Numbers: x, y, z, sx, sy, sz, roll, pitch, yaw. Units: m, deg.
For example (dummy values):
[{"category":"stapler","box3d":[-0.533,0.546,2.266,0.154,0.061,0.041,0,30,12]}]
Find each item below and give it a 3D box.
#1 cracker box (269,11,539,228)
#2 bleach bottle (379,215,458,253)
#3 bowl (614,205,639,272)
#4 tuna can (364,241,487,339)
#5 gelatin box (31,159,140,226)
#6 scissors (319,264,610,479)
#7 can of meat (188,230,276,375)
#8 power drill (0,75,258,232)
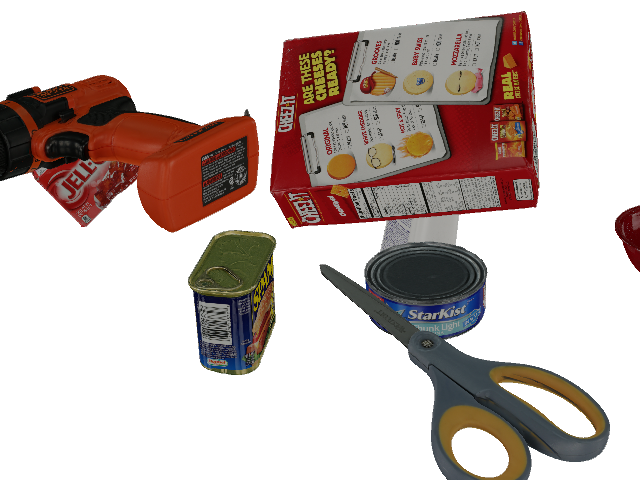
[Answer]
[{"category":"cracker box","box3d":[0.073,-0.100,0.903,0.214,0.164,0.072,-5,-32,15]},{"category":"bleach bottle","box3d":[0.116,-0.046,1.151,0.068,0.251,0.103,0,22,-22]},{"category":"bowl","box3d":[0.397,0.014,1.151,0.162,0.055,0.162,0,26,0]},{"category":"tuna can","box3d":[0.074,0.035,0.754,0.086,0.034,0.086,-3,28,1]},{"category":"gelatin box","box3d":[-0.235,-0.070,1.087,0.073,0.089,0.030,50,-6,-31]},{"category":"scissors","box3d":[0.052,0.072,0.566,0.202,0.016,0.096,23,45,31]},{"category":"can of meat","box3d":[-0.071,0.052,0.904,0.057,0.084,0.102,5,29,10]},{"category":"power drill","box3d":[-0.151,-0.060,0.718,0.188,0.057,0.184,18,32,30]}]
